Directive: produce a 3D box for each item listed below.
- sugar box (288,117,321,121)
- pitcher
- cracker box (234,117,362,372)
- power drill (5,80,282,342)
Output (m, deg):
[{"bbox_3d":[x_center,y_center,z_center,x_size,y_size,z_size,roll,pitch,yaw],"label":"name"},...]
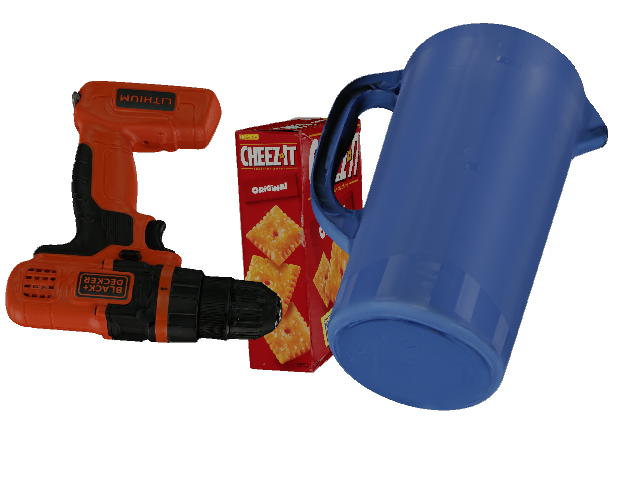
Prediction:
[{"bbox_3d":[-0.023,-0.048,1.245,0.048,0.176,0.093,1,22,7],"label":"sugar box"},{"bbox_3d":[0.078,-0.019,0.696,0.145,0.242,0.149,42,-40,-24],"label":"pitcher"},{"bbox_3d":[-0.011,-0.003,0.991,0.072,0.214,0.164,2,11,20],"label":"cracker box"},{"bbox_3d":[-0.114,-0.019,0.746,0.184,0.187,0.057,5,-28,-3],"label":"power drill"}]
